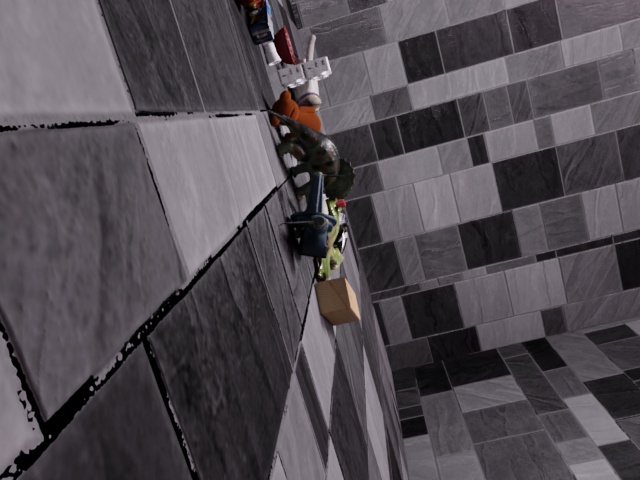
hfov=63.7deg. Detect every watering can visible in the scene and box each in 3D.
[{"bbox_3d":[-0.055,-0.648,2.101,0.342,0.104,0.228,123,-42,-66],"label":"watering can"}]

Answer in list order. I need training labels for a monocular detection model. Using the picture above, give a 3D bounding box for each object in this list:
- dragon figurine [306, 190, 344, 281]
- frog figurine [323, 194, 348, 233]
[{"bbox_3d":[0.014,0.007,1.561,0.407,0.122,0.245,36,48,-73],"label":"dragon figurine"},{"bbox_3d":[0.005,-0.089,1.772,0.158,0.121,0.140,35,31,-16],"label":"frog figurine"}]
